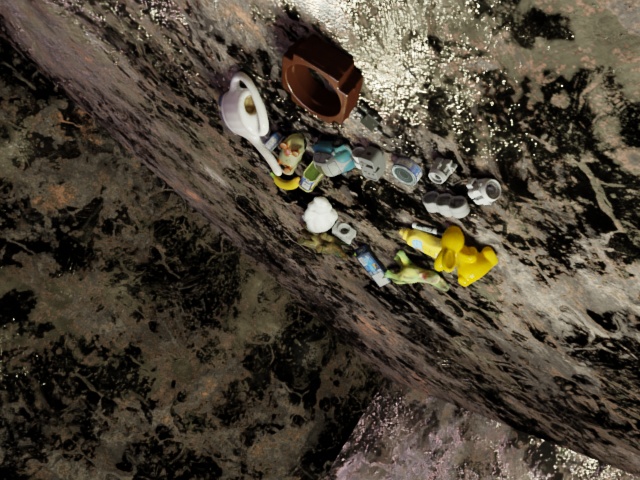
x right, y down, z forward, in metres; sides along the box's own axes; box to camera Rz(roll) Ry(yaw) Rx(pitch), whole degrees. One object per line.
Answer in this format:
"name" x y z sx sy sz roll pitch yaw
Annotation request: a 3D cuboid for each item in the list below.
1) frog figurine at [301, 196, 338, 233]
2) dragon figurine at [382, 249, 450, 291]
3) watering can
"frog figurine" 0.006 -0.101 2.007 0.137 0.125 0.157 7 157 -16
"dragon figurine" 0.372 0.146 1.967 0.244 0.123 0.407 27 175 11
"watering can" -0.232 -0.378 1.696 0.225 0.105 0.342 15 127 53
